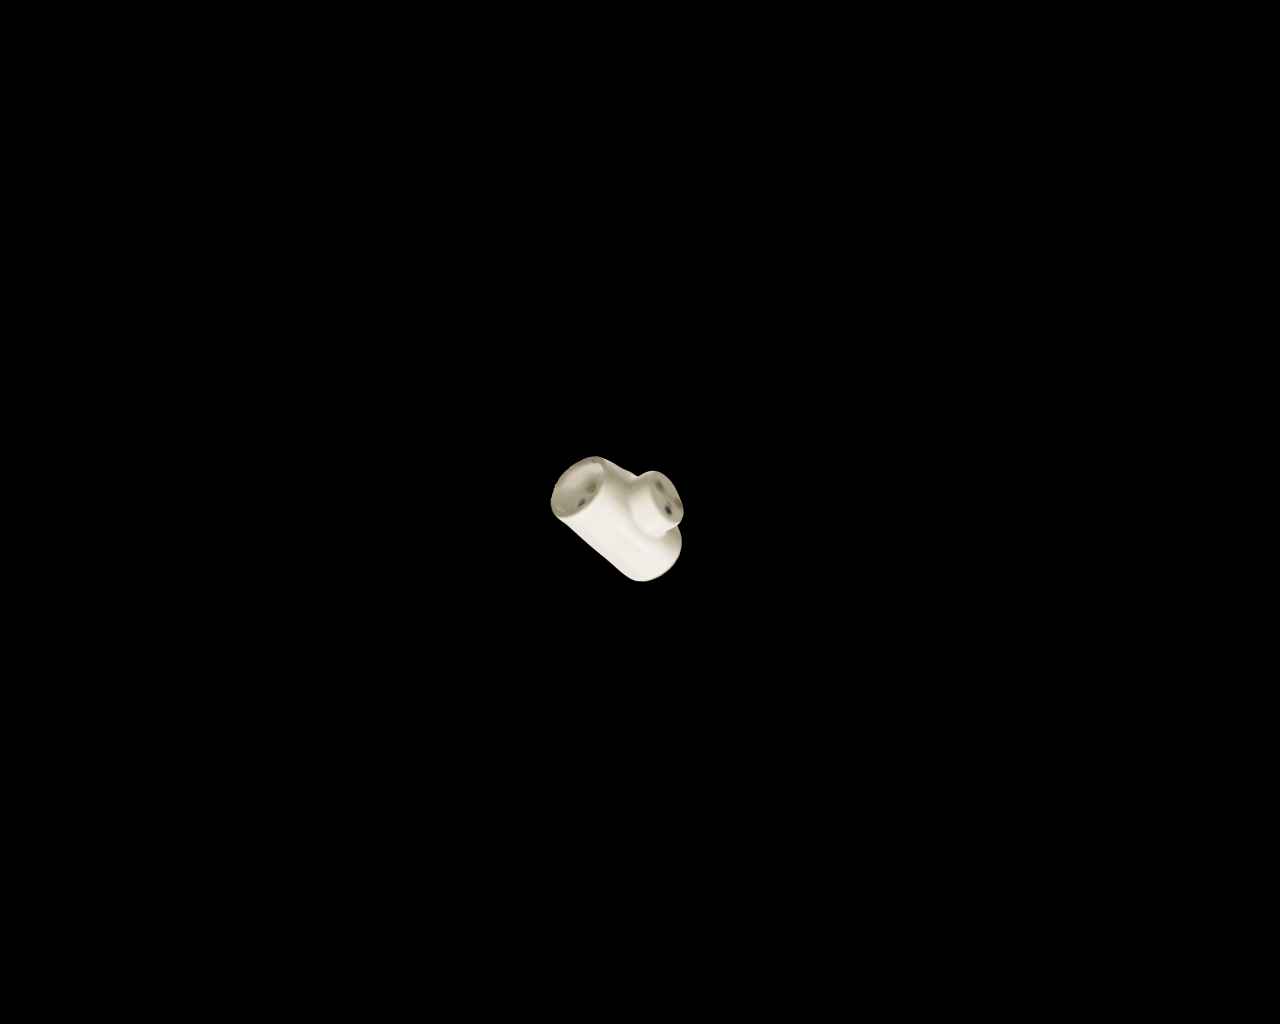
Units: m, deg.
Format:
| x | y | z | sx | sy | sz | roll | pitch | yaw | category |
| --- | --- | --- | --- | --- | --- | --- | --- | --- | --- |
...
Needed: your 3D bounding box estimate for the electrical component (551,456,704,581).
| x | y | z | sx | sy | sz | roll | pitch | yaw | category |
| --- | --- | --- | --- | --- | --- | --- | --- | --- | --- |
| 0.001 | -0.003 | 0.650 | 0.079 | 0.043 | 0.077 | -27 | -49 | 26 | electrical component |
